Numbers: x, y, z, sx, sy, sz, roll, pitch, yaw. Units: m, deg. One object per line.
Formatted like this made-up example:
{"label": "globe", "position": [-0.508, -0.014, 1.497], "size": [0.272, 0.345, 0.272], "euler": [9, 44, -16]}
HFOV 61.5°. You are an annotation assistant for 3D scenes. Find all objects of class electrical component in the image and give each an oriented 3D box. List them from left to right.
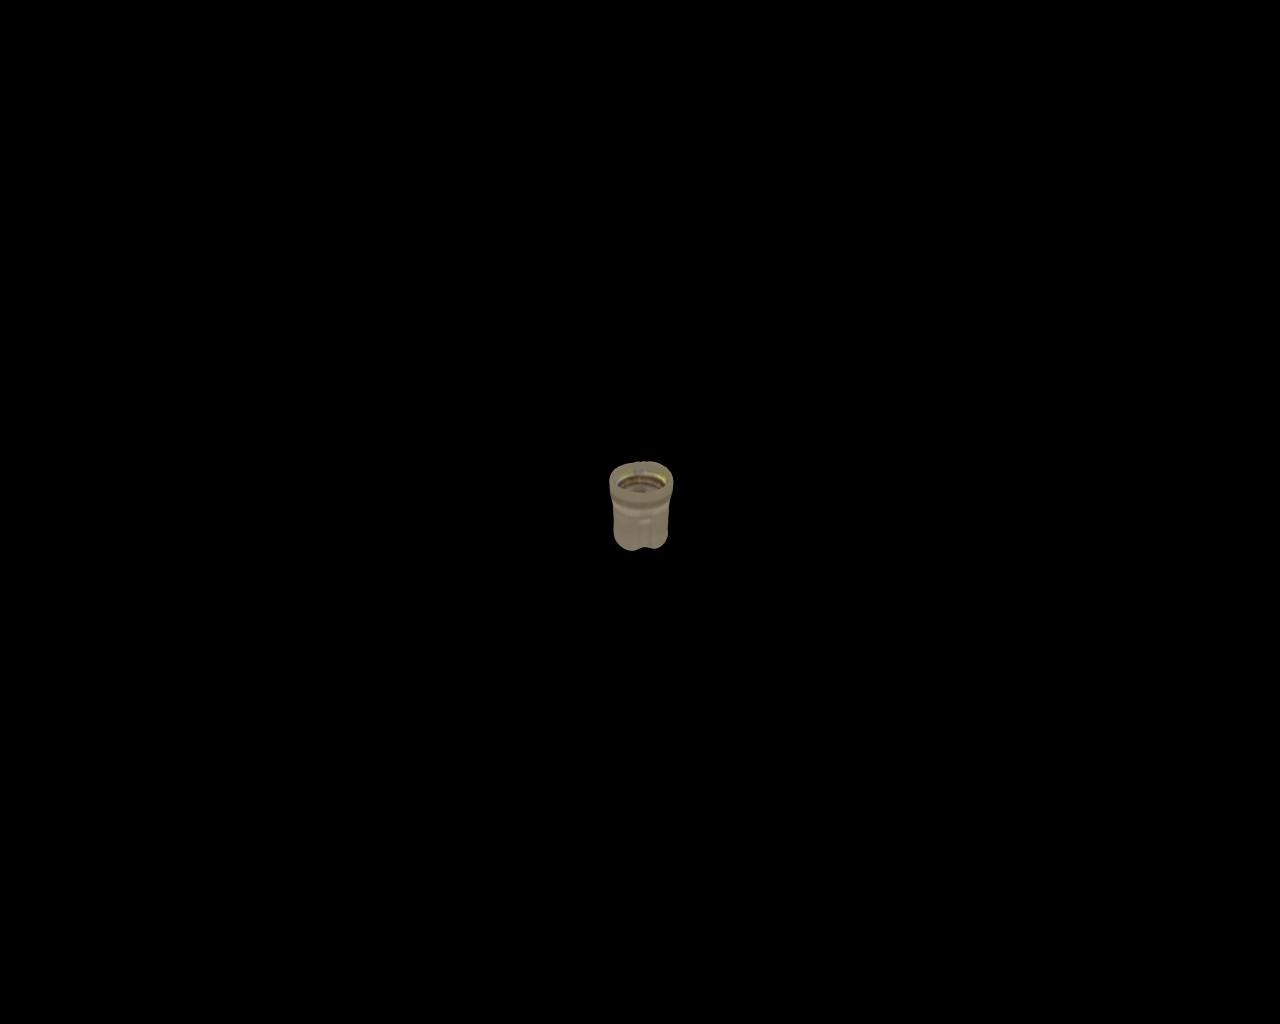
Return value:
{"label": "electrical component", "position": [0.001, -0.003, 0.650], "size": [0.040, 0.046, 0.040], "euler": [0, 31, 0]}
